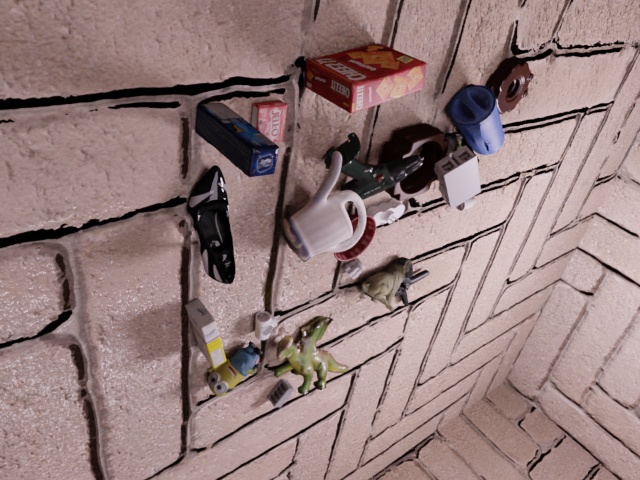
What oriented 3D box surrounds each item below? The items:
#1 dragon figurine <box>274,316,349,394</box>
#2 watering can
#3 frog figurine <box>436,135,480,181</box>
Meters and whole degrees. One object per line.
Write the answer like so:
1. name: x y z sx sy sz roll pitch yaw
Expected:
1. dragon figurine: -0.009 0.369 1.720 0.410 0.123 0.240 1 113 -48
2. watering can: 0.004 -0.066 1.309 0.225 0.106 0.340 -29 140 -5
3. frog figurine: 0.390 -0.250 1.602 0.157 0.123 0.138 -29 168 40
